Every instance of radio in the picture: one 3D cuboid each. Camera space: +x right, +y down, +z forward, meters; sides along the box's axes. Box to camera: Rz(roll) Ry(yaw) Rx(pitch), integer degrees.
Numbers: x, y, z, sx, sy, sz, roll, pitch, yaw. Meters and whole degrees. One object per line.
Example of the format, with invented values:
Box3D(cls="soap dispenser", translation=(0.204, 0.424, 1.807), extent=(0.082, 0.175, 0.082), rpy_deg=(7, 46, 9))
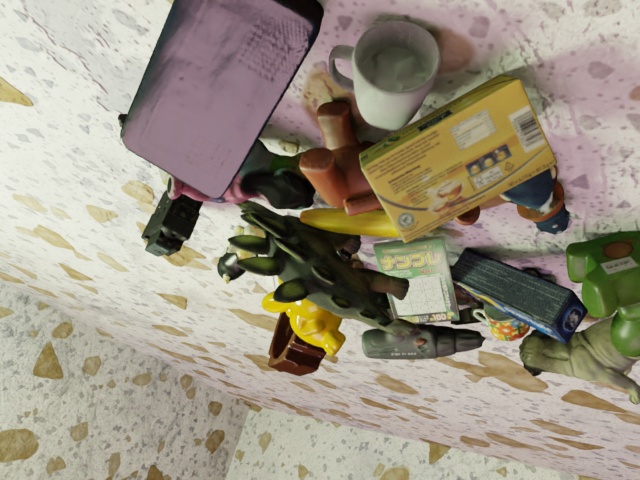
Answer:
Box3D(cls="radio", translation=(-0.106, -0.164, 0.556), extent=(0.131, 0.073, 0.229), rpy_deg=(27, 123, -15))

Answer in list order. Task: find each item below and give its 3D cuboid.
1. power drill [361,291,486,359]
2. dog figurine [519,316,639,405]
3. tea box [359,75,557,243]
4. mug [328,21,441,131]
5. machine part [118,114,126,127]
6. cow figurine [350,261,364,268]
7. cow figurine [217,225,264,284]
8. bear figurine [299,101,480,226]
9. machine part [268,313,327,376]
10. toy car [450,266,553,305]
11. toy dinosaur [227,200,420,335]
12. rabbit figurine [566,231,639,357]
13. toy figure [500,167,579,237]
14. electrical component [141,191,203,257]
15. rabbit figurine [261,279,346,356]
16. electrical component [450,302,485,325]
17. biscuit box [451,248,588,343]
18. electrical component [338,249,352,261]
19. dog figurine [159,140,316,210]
Box3D(cls="power drill", translation=(0.175, 0.150, 1.004), extent=(0.232, 0.086, 0.207), rpy_deg=(-12, 138, 20))
Box3D(cls="dog figurine", translation=(0.450, 0.169, 0.900), extent=(0.191, 0.172, 0.121), rpy_deg=(16, -164, 9))
Box3D(cls="tea box", translation=(0.136, -0.082, 0.550), extent=(0.170, 0.068, 0.098), rpy_deg=(-27, 108, 13))
Box3D(cls="mug", translation=(0.062, -0.160, 0.556), extent=(0.110, 0.081, 0.107), rpy_deg=(10, 163, 7))
Box3D(cls="machine part", translation=(-0.245, -0.149, 0.836), extent=(0.139, 0.039, 0.084), rpy_deg=(22, 150, -4))
Box3D(cls="cow figurine", translation=(0.044, 0.092, 1.077), extent=(0.195, 0.085, 0.127), rpy_deg=(30, 146, -25))
Box3D(cls="cow figurine", translation=(-0.161, 0.029, 1.066), extent=(0.068, 0.098, 0.167), rpy_deg=(30, 153, -10))
Box3D(cls="bear figurine", translation=(0.092, -0.086, 0.641), extent=(0.196, 0.120, 0.131), rpy_deg=(5, 148, 23))
Box3D(cls="machine part", translation=(-0.034, 0.190, 1.181), extent=(0.087, 0.201, 0.201), rpy_deg=(23, 154, -15))
Box3D(cls="toy car", translation=(0.300, 0.087, 0.925), extent=(0.202, 0.053, 0.089), rpy_deg=(2, 146, 34))
Box3D(cls="toy dinosaur", translation=(-0.027, 0.018, 0.808), extent=(0.198, 0.105, 0.472), rpy_deg=(16, -168, -40))
Box3D(cls="rabbit figurine", translation=(0.427, 0.074, 0.722), extent=(0.159, 0.121, 0.170), rpy_deg=(-23, 115, 7))
Box3D(cls="toy figure", translation=(0.265, -0.056, 0.654), extent=(0.064, 0.058, 0.154), rpy_deg=(1, 155, 44))
Box3D(cls="electrical component", translation=(-0.264, -0.035, 0.963), extent=(0.058, 0.134, 0.115), rpy_deg=(30, 150, -25))
Box3D(cls="rabbit figurine", translation=(-0.015, 0.110, 0.956), extent=(0.162, 0.122, 0.173), rpy_deg=(27, 165, 15))
Box3D(cls="electrical component", translation=(0.293, 0.137, 1.045), extent=(0.078, 0.045, 0.102), rpy_deg=(-6, 163, -16))
Box3D(cls="biscuit box", translation=(0.291, 0.079, 0.810), extent=(0.059, 0.063, 0.203), rpy_deg=(38, 174, -36))
Box3D(cls="electrical component", translation=(-0.002, -0.003, 0.951), extent=(0.119, 0.048, 0.074), rpy_deg=(7, 152, 24))
Box3D(cls="dog figurine", translation=(-0.104, -0.105, 0.748), extent=(0.219, 0.108, 0.192), rpy_deg=(7, -156, -27))
